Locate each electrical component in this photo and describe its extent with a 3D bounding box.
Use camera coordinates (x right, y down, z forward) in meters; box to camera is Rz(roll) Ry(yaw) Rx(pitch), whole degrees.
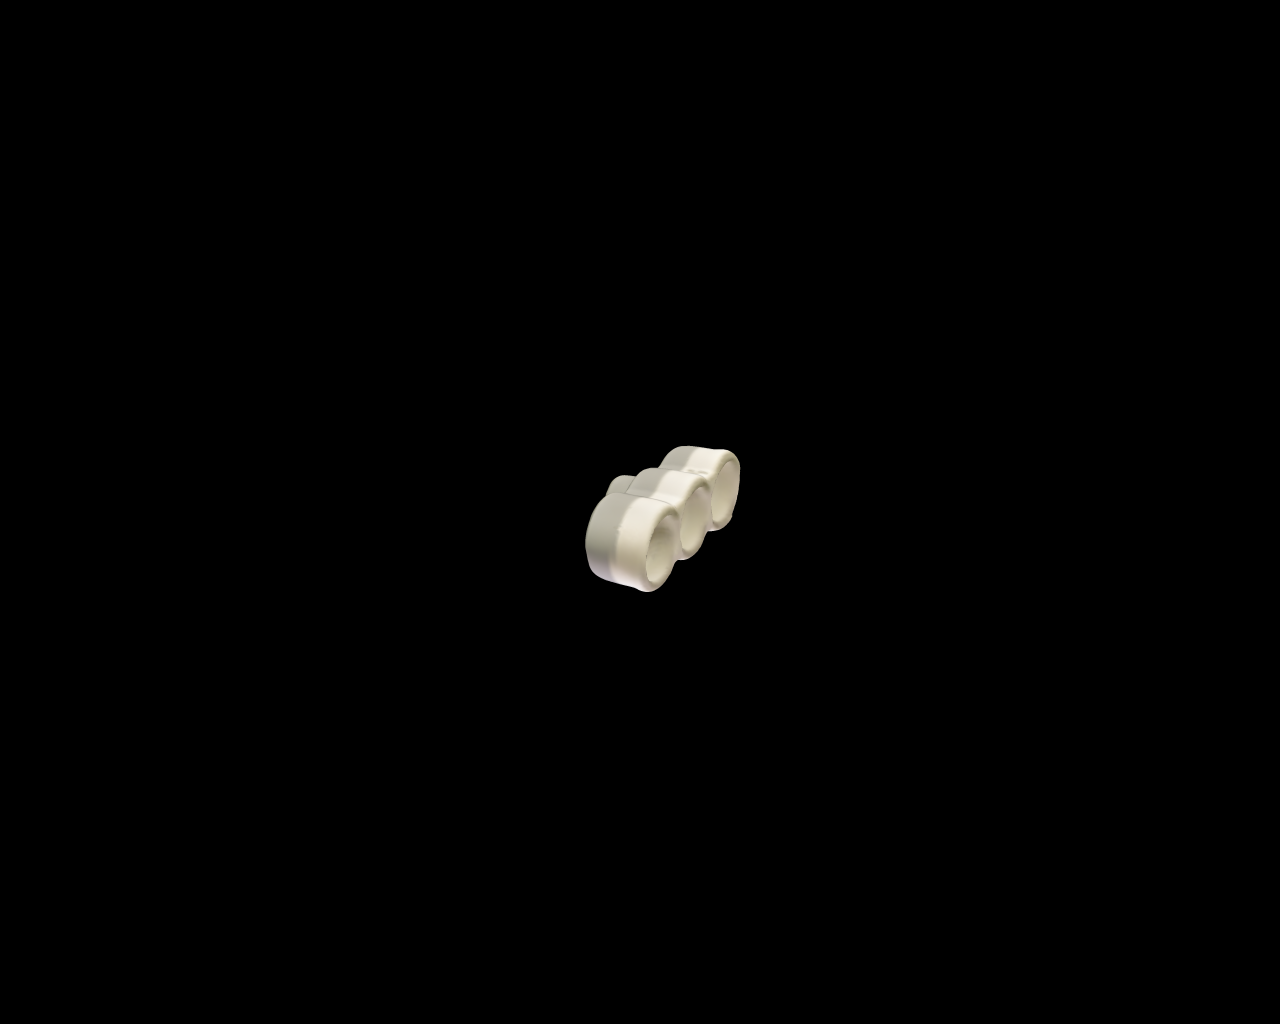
[{"bbox_3d":[0.001,-0.003,0.650,0.074,0.052,0.138,12,27,25],"label":"electrical component"}]
